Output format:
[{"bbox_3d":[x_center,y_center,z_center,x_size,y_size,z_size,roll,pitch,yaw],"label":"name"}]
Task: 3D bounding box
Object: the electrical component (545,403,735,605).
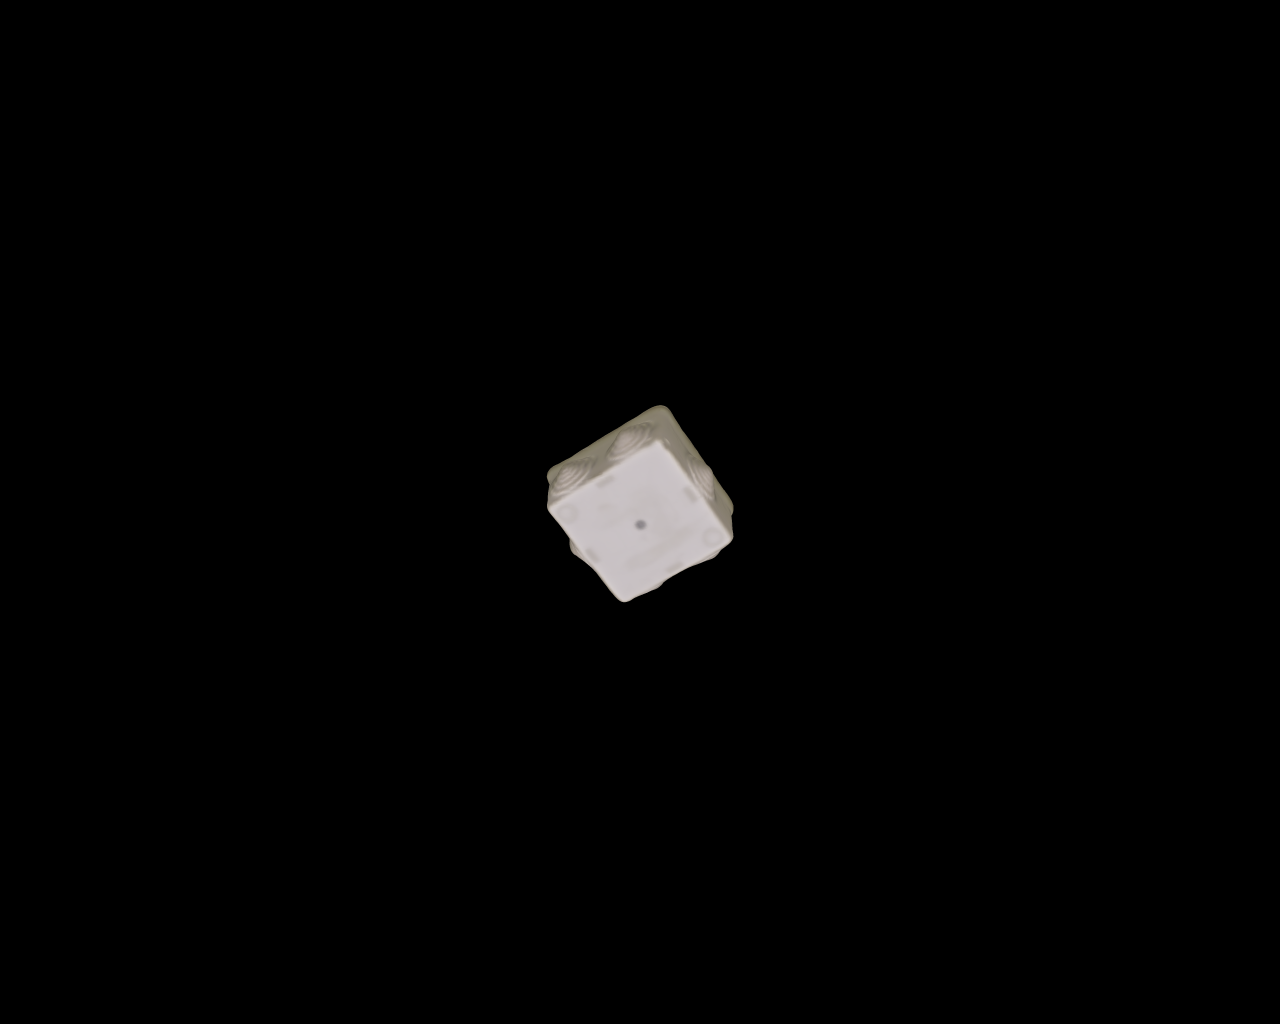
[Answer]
[{"bbox_3d":[0.001,-0.003,0.650,0.099,0.099,0.048,-30,23,14],"label":"electrical component"}]
